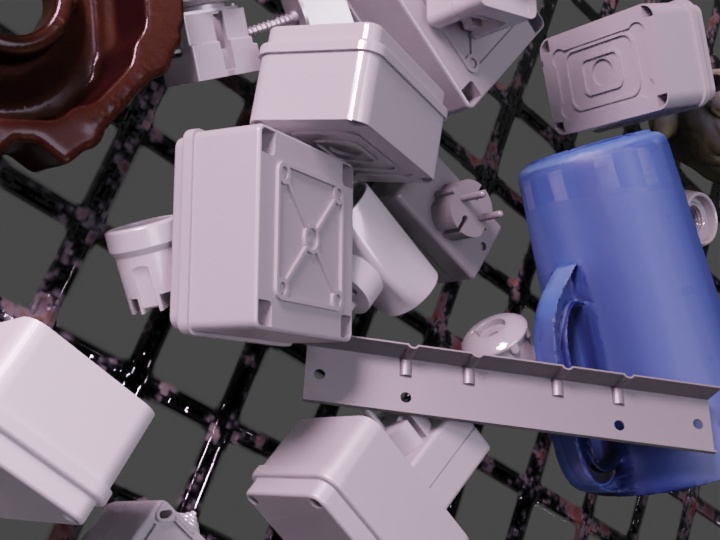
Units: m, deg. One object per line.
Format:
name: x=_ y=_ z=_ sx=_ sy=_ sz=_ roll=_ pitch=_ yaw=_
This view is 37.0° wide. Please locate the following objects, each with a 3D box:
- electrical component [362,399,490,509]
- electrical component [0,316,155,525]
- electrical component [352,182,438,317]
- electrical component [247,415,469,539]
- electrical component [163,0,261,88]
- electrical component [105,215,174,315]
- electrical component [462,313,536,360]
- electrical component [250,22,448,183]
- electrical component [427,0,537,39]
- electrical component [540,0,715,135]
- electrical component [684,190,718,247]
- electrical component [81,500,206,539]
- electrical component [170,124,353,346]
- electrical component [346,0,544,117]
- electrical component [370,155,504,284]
electrical component: x=0.030 y=0.107 z=0.673 sx=0.076 sy=0.047 sz=0.065 roll=53 pitch=56 yaw=-15
electrical component: x=-0.158 y=0.071 z=0.486 sx=0.078 sy=0.113 sz=0.057 roll=44 pitch=57 yaw=-26
electrical component: x=0.000 y=0.000 z=0.664 sx=0.077 sy=0.044 sz=0.079 roll=50 pitch=57 yaw=-22
electrical component: x=-0.002 y=0.144 z=0.624 sx=0.113 sy=0.078 sz=0.057 roll=53 pitch=53 yaw=-20
electrical component: x=-0.089 y=-0.136 z=0.611 sx=0.066 sy=0.048 sz=0.055 roll=-19 pitch=104 yaw=-38
electrical component: x=-0.112 y=-0.003 z=0.580 sx=0.040 sy=0.040 sz=0.046 roll=-21 pitch=102 yaw=-38
electrical component: x=0.101 y=0.064 z=0.737 sx=0.048 sy=0.048 sz=0.062 roll=-44 pitch=118 yaw=-33
electrical component: x=-0.004 y=-0.095 z=0.631 sx=0.113 sy=0.078 sz=0.057 roll=29 pitch=68 yaw=-60
electrical component: x=0.078 y=-0.198 z=0.668 sx=0.050 sy=0.056 sz=0.089 roll=4 pitch=82 yaw=-38
electrical component: x=0.197 y=-0.148 z=0.795 sx=0.057 sy=0.113 sz=0.078 roll=-12 pitch=92 yaw=-36
electrical component: x=0.251 y=-0.037 z=0.860 sx=0.066 sy=0.055 sz=0.048 roll=23 pitch=70 yaw=-34
electrical component: x=-0.115 y=0.162 z=0.547 sx=0.061 sy=0.061 sz=0.096 roll=52 pitch=49 yaw=-23
electrical component: x=-0.051 y=-0.015 z=0.594 sx=0.109 sy=0.056 sz=0.108 roll=15 pitch=73 yaw=-62
electrical component: x=0.056 y=-0.173 z=0.722 sx=0.108 sy=0.056 sz=0.108 roll=53 pitch=56 yaw=-20
electrical component: x=0.059 y=-0.037 z=0.696 sx=0.083 sy=0.076 sz=0.047 roll=45 pitch=60 yaw=-25
